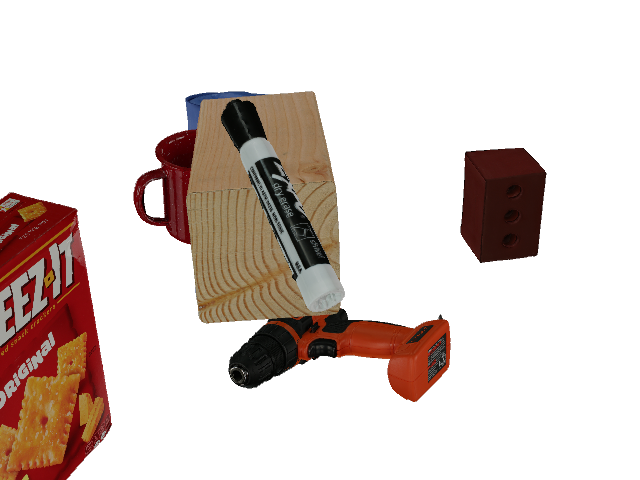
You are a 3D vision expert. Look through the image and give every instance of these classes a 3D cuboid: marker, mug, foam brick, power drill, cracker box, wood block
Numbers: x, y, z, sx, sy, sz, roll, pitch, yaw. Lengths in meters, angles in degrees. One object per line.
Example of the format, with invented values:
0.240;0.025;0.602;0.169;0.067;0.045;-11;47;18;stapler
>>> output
-0.020;-0.020;0.515;0.020;0.121;0.020;-20;-27;-11;marker
-0.114;-0.045;0.975;0.117;0.081;0.093;-15;34;-27;mug
0.148;-0.030;0.874;0.053;0.078;0.051;-7;29;-10;foam brick
0.023;0.110;1.070;0.188;0.057;0.184;9;23;28;power drill
-0.232;0.098;0.779;0.072;0.214;0.164;12;34;20;cracker box
-0.039;-0.031;0.738;0.091;0.090;0.206;-4;23;-2;wood block

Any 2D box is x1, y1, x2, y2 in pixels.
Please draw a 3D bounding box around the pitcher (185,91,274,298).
-0.086;-0.042;1.192;0.145;0.243;0.148;15;20;39;pitcher
